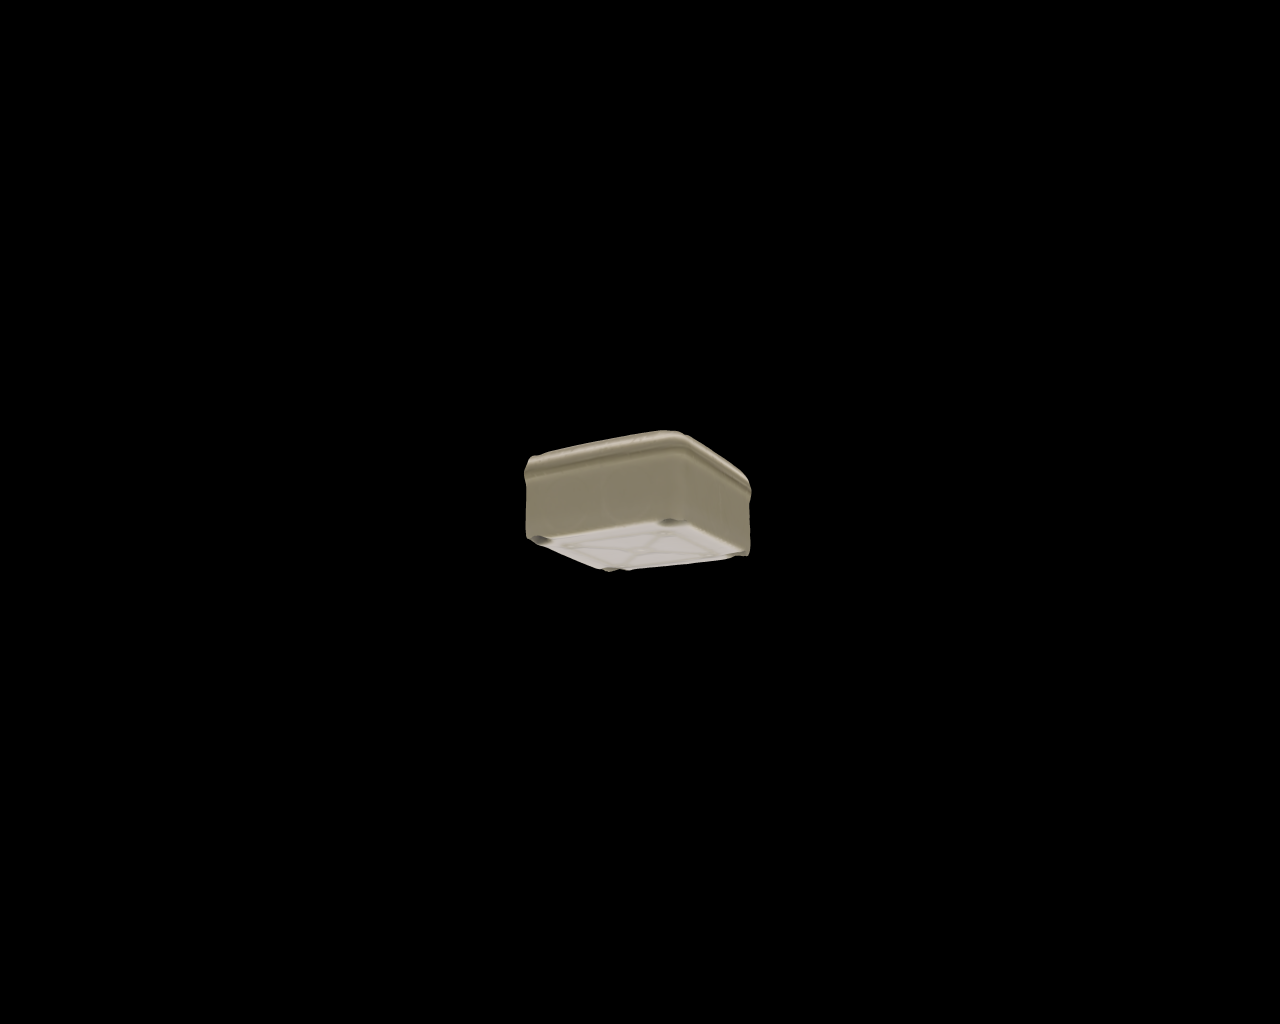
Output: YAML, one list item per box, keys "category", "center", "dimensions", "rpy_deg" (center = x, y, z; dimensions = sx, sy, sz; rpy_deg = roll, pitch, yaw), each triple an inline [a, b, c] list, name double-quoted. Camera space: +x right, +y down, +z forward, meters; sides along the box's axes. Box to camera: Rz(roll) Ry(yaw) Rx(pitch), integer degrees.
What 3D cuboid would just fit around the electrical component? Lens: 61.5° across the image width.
- category: "electrical component"
  center: [0.001, -0.003, 0.650]
  dimensions: [0.109, 0.056, 0.108]
  rpy_deg: [-8, -18, 27]
